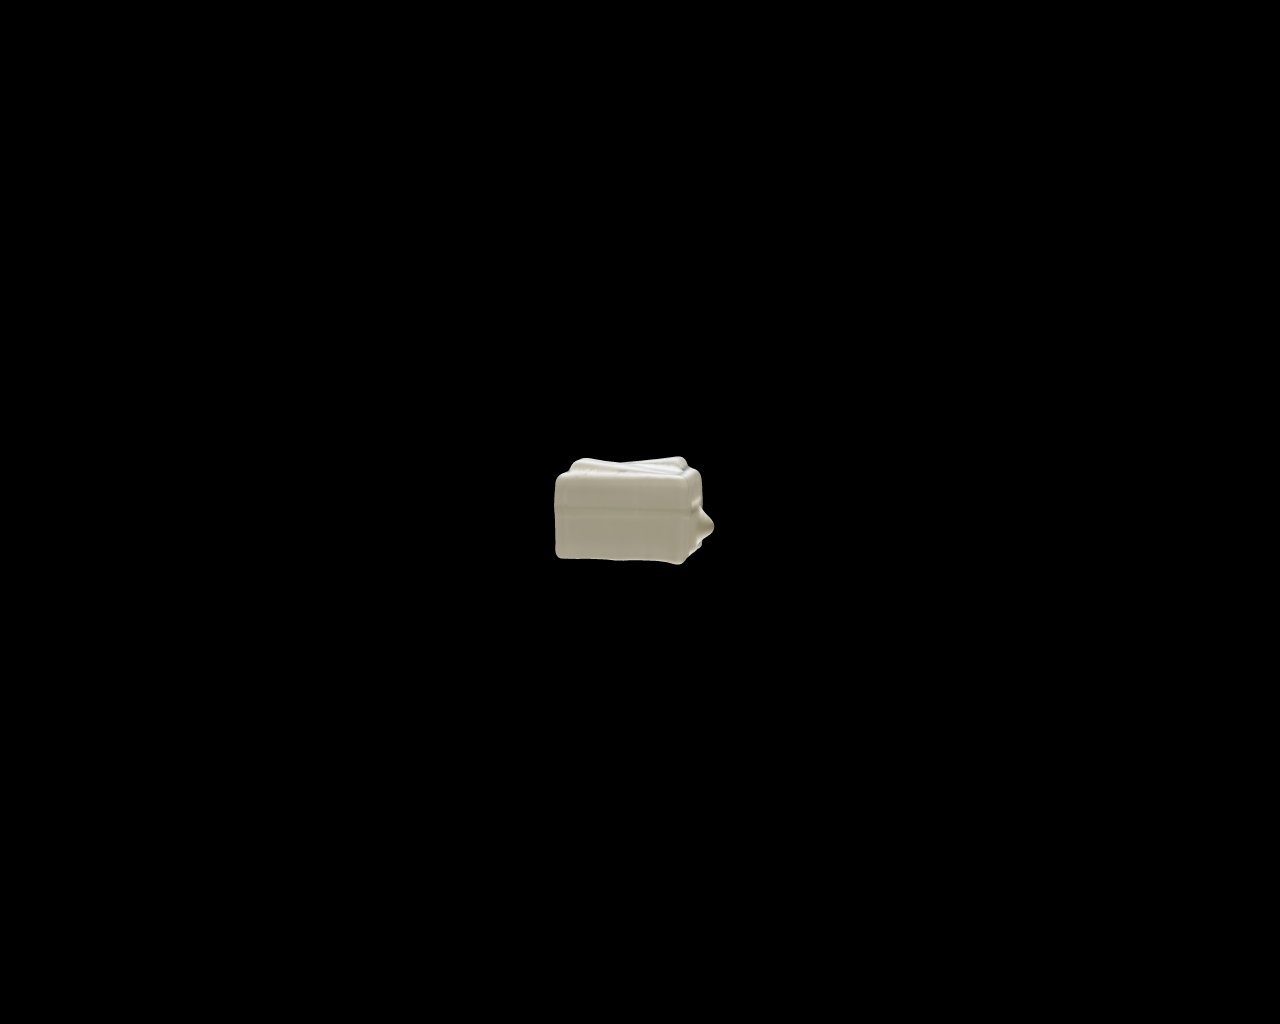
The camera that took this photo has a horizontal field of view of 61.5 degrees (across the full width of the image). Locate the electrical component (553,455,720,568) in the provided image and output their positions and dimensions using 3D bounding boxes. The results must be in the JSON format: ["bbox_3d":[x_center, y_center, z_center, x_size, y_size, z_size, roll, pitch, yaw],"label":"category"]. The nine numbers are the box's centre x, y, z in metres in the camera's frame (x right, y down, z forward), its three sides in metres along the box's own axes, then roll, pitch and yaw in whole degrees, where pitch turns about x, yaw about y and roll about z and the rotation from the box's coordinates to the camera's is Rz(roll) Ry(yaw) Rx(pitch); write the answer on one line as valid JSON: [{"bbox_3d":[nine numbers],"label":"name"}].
[{"bbox_3d":[0.001,-0.003,0.650,0.096,0.061,0.062,2,8,14],"label":"electrical component"}]
